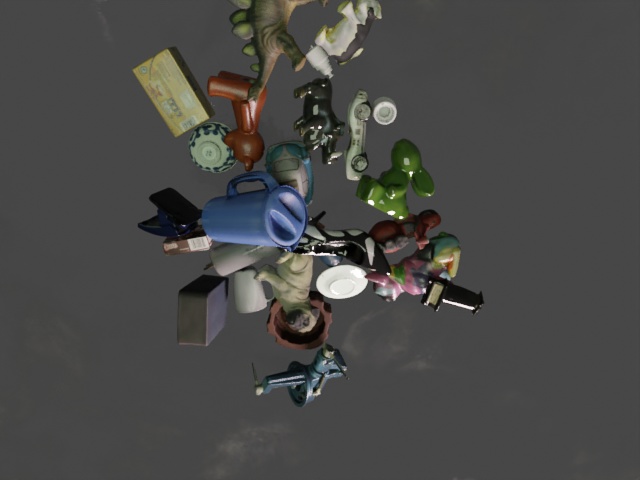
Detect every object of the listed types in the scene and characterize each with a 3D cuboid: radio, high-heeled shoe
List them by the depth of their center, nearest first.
[{"bbox_3d":[0.040,0.034,1.237,0.249,0.145,0.086,39,151,6],"label":"high-heeled shoe"},{"bbox_3d":[-0.278,0.165,1.295,0.073,0.229,0.131,4,96,3],"label":"radio"}]

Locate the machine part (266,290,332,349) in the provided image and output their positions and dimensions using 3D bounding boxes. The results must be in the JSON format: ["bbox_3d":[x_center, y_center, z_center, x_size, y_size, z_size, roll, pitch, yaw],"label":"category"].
[{"bbox_3d":[-0.053,0.204,1.407,0.179,0.056,0.179,1,114,2],"label":"machine part"}]

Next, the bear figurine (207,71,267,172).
[{"bbox_3d":[-0.180,-0.259,1.186,0.132,0.120,0.195,13,119,1],"label":"bear figurine"}]

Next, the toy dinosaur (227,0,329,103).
[{"bbox_3d":[-0.077,-0.505,1.066,0.198,0.105,0.471,19,96,-8],"label":"toy dinosaur"}]

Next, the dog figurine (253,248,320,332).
[{"bbox_3d":[-0.042,0.109,1.300,0.172,0.121,0.190,-40,95,19],"label":"dog figurine"}]

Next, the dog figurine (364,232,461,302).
[{"bbox_3d":[0.219,0.065,1.310,0.219,0.108,0.191,5,114,3],"label":"dog figurine"}]

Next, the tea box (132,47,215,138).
[{"bbox_3d":[-0.320,-0.325,1.186,0.098,0.068,0.169,-24,109,11],"label":"tea box"}]

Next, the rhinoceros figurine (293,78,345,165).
[{"bbox_3d":[-0.001,-0.261,1.197,0.112,0.073,0.190,-11,105,-15],"label":"rhinoceros figurine"}]

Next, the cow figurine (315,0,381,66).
[{"bbox_3d":[0.076,-0.448,1.116,0.098,0.068,0.167,41,112,-19],"label":"cow figurine"}]

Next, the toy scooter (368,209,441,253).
[{"bbox_3d":[0.199,-0.011,1.260,0.184,0.135,0.075,-19,113,12],"label":"toy scooter"}]

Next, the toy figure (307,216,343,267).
[{"bbox_3d":[-0.004,-0.003,1.316,0.064,0.058,0.154,-34,103,10],"label":"toy figure"}]

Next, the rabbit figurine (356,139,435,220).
[{"bbox_3d":[0.183,-0.140,1.219,0.159,0.121,0.170,27,97,-2],"label":"rabbit figurine"}]

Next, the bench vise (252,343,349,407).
[{"bbox_3d":[-0.054,0.361,1.412,0.240,0.129,0.223,-2,145,-29],"label":"bench vise"}]

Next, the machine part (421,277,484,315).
[{"bbox_3d":[0.311,0.134,1.254,0.139,0.039,0.084,13,109,-2],"label":"machine part"}]

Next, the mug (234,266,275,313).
[{"bbox_3d":[-0.172,0.121,1.365,0.110,0.081,0.107,-8,104,11],"label":"mug"}]

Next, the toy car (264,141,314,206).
[{"bbox_3d":[-0.071,-0.140,1.236,0.109,0.103,0.161,-6,111,6],"label":"toy car"}]

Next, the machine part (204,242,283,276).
[{"bbox_3d":[-0.181,0.024,1.323,0.243,0.079,0.079,-22,110,13],"label":"machine part"}]

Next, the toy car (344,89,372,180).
[{"bbox_3d":[0.084,-0.234,1.203,0.056,0.073,0.201,2,113,1],"label":"toy car"}]

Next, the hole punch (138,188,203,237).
[{"bbox_3d":[-0.354,-0.050,1.276,0.116,0.142,0.092,36,109,2],"label":"hole punch"}]
